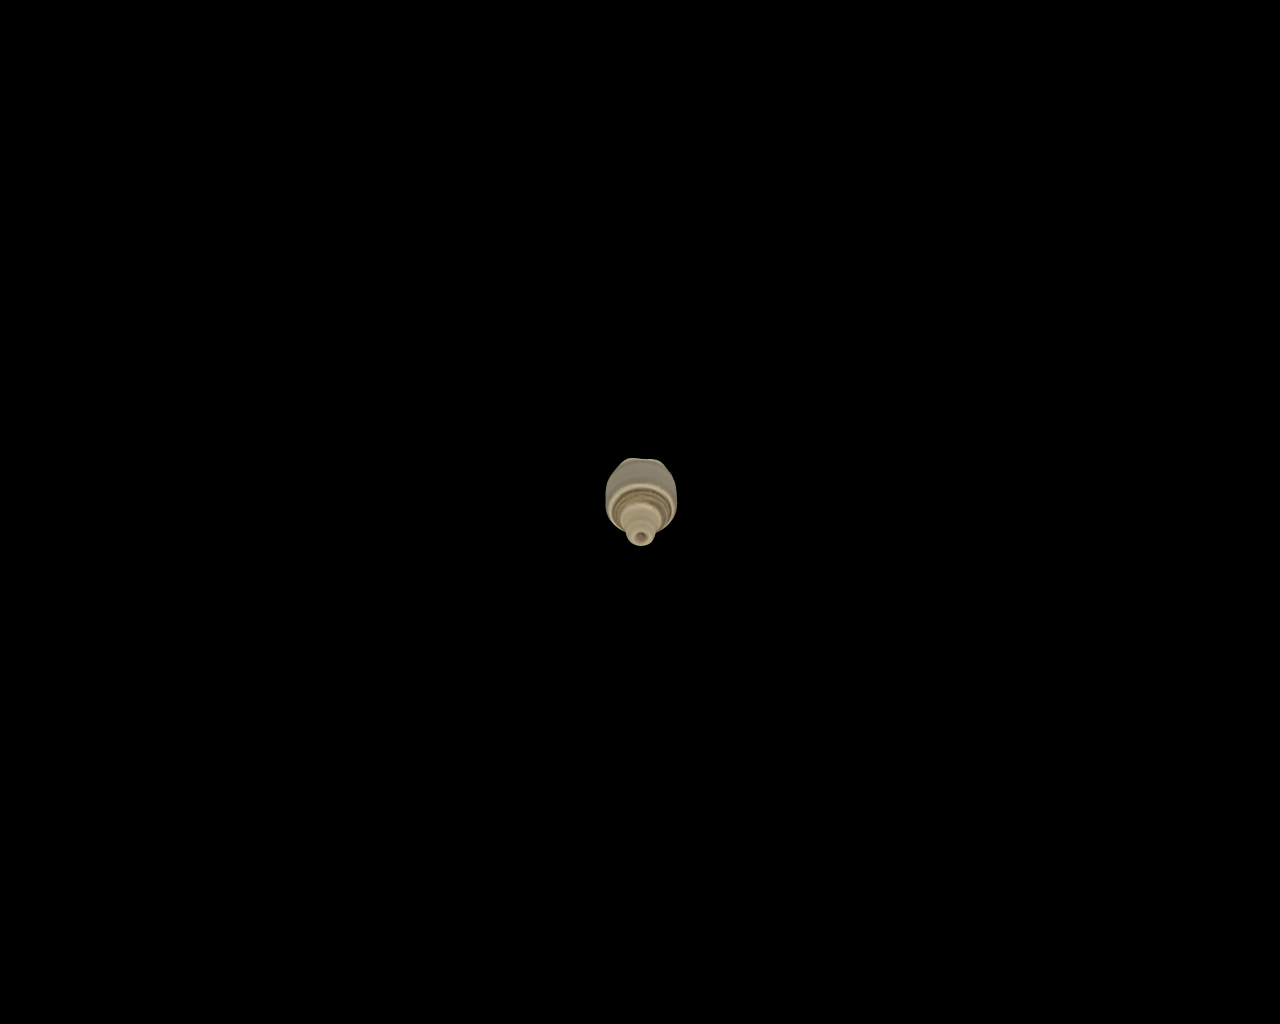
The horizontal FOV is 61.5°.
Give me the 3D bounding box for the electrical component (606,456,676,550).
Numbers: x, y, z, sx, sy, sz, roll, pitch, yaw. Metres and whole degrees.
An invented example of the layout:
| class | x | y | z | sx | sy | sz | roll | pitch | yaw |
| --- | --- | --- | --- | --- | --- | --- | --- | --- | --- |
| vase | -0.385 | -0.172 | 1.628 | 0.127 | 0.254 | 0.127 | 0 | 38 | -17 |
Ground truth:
| class | x | y | z | sx | sy | sz | roll | pitch | yaw |
| --- | --- | --- | --- | --- | --- | --- | --- | --- | --- |
| electrical component | 0.001 | -0.003 | 0.650 | 0.043 | 0.043 | 0.062 | 0 | 36 | 0 |
